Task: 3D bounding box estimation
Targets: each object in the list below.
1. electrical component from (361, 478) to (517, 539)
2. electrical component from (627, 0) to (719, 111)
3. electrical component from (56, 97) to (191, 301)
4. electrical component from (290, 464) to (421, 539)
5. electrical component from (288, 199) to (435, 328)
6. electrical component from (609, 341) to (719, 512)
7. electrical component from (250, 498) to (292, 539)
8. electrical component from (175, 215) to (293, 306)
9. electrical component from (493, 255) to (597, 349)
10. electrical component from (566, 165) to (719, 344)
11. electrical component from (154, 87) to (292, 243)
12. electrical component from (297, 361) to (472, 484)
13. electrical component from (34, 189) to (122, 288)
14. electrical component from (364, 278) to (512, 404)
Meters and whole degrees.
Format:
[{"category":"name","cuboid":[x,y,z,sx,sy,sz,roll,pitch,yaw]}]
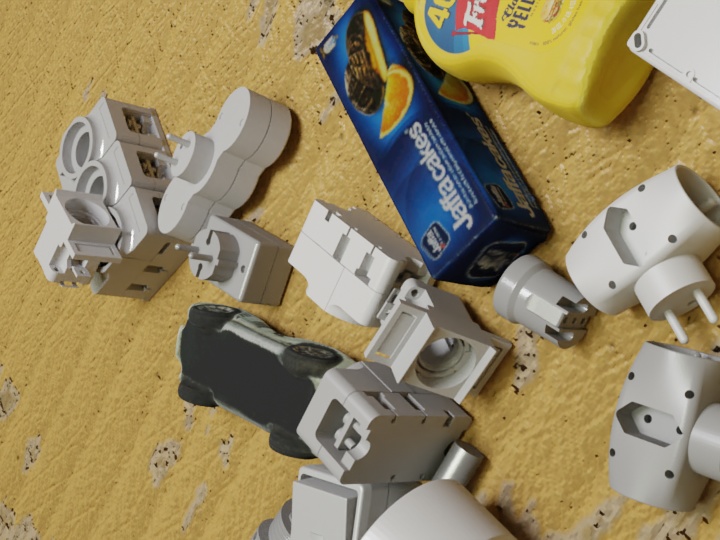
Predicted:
[{"category":"electrical component","cuboid":[0.044,0.179,0.601,0.060,0.108,0.108,34,108,37]},{"category":"electrical component","cuboid":[0.193,-0.107,0.525,0.096,0.061,0.061,48,116,38]},{"category":"electrical component","cuboid":[-0.204,-0.061,0.918,0.089,0.062,0.150,-44,55,32]},{"category":"electrical component","cuboid":[-0.009,0.175,0.684,0.062,0.061,0.096,6,88,46]},{"category":"electrical component","cuboid":[0.000,0.000,0.710,0.089,0.050,0.055,39,111,41]},{"category":"electrical component","cuboid":[0.169,0.082,0.532,0.079,0.043,0.077,17,96,45]},{"category":"electrical component","cuboid":[-0.055,0.194,0.741,0.043,0.043,0.081,50,118,38]},{"category":"electrical component","cuboid":[-0.100,-0.009,0.794,0.066,0.077,0.047,29,104,44]},{"category":"electrical component","cuboid":[0.105,0.019,0.610,0.046,0.040,0.040,35,108,36]},{"category":"electrical component","cuboid":[0.157,0.000,0.557,0.077,0.043,0.079,-43,56,32]},{"category":"electrical component","cuboid":[-0.119,-0.082,0.819,0.138,0.074,0.052,-50,37,27]},{"category":"electrical component","cuboid":[0.013,0.092,0.654,0.056,0.089,0.050,42,113,40]},{"category":"electrical component","cuboid":[-0.229,-0.024,0.860,0.063,0.042,0.081,-57,49,25]},{"category":"electrical component","cuboid":[0.044,0.040,0.648,0.042,0.081,0.063,-57,27,22]}]
